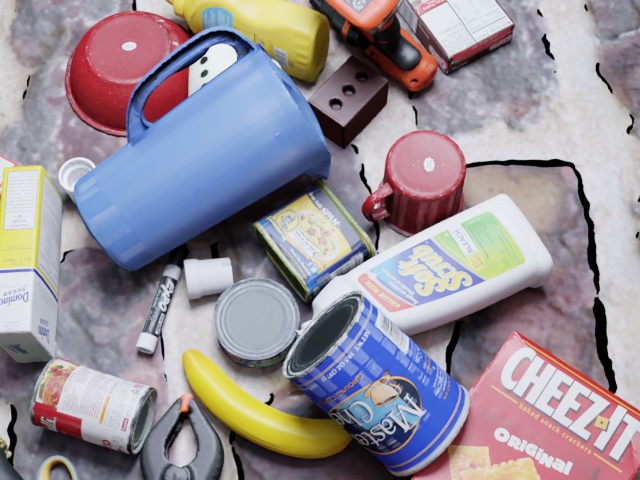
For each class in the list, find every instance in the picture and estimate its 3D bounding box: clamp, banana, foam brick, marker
[{"bbox_3d":[-0.141,0.230,0.992,0.120,0.039,0.171,-3,62,-7],"label":"clamp"},{"bbox_3d":[-0.051,0.165,1.023,0.198,0.037,0.069,19,48,8],"label":"banana"},{"bbox_3d":[0.031,-0.149,1.150,0.053,0.051,0.078,37,71,16],"label":"foam brick"},{"bbox_3d":[-0.158,0.056,1.080,0.020,0.020,0.121,14,67,7],"label":"marker"}]

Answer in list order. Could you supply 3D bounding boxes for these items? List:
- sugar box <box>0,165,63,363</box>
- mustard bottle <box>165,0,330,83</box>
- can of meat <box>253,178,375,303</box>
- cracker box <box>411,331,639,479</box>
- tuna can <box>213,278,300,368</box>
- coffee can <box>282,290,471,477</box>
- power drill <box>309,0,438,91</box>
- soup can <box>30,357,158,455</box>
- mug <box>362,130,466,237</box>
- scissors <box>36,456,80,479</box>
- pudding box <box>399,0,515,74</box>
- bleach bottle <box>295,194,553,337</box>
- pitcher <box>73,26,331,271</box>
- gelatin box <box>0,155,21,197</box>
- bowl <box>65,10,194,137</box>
[{"bbox_3d":[-0.289,0.025,1.058,0.048,0.093,0.176,-1,65,2],"label":"sugar box"},{"bbox_3d":[-0.085,-0.240,1.169,0.192,0.096,0.058,22,70,11],"label":"mustard bottle"},{"bbox_3d":[-0.007,0.001,1.081,0.084,0.057,0.102,-34,70,-11],"label":"can of meat"},{"bbox_3d":[0.186,0.215,0.972,0.164,0.072,0.213,33,70,14],"label":"cracker box"},{"bbox_3d":[-0.062,0.083,1.058,0.086,0.034,0.086,0,66,1],"label":"tuna can"},{"bbox_3d":[0.051,0.129,0.961,0.140,0.103,0.102,43,71,-13],"label":"coffee can"},{"bbox_3d":[0.039,-0.246,1.122,0.184,0.187,0.057,41,94,17],"label":"power drill"},{"bbox_3d":[-0.213,0.157,1.010,0.102,0.068,0.068,16,67,7],"label":"soup can"},{"bbox_3d":[0.095,-0.055,1.089,0.117,0.081,0.093,-24,68,-10],"label":"mug"},{"bbox_3d":[-0.263,0.298,0.977,0.096,0.016,0.202,-2,65,2],"label":"scissors"},{"bbox_3d":[0.151,-0.254,1.202,0.090,0.039,0.113,-28,70,-12],"label":"pudding box"},{"bbox_3d":[0.096,0.051,1.046,0.250,0.068,0.102,-27,70,-12],"label":"bleach bottle"},{"bbox_3d":[-0.124,-0.084,1.052,0.243,0.145,0.149,-33,64,5],"label":"pitcher"},{"bbox_3d":[-0.370,-0.063,1.133,0.089,0.030,0.073,27,69,9],"label":"gelatin box"},{"bbox_3d":[-0.207,-0.197,1.176,0.162,0.055,0.162,0,66,1],"label":"bowl"}]
